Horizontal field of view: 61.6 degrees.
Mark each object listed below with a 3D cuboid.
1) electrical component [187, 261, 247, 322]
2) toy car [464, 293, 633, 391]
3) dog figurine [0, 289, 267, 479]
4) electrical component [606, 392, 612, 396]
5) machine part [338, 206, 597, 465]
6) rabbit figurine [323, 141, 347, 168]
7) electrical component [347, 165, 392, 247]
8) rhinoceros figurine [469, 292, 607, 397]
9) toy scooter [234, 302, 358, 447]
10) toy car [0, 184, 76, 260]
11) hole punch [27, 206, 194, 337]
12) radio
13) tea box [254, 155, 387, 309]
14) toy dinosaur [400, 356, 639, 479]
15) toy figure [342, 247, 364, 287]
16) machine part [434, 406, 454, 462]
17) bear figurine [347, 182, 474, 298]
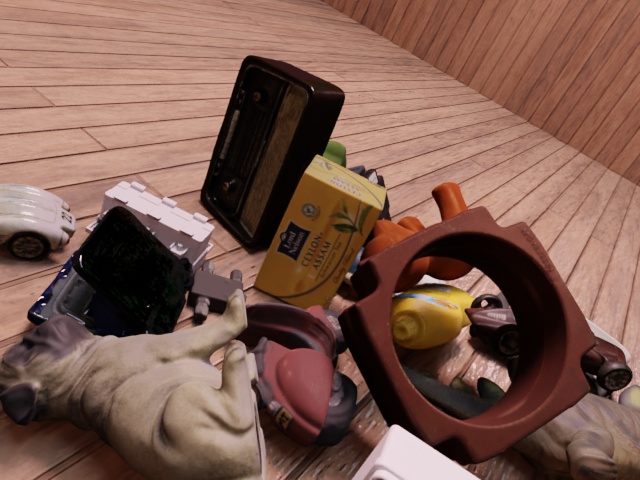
[{"bbox_3d":[-0.114,0.060,0.603,0.063,0.021,0.094,18,30,-16],"label":"electrical component"},{"bbox_3d":[0.266,0.113,0.624,0.202,0.053,0.089,21,21,-10],"label":"toy car"},{"bbox_3d":[-0.139,0.126,0.380,0.191,0.121,0.172,-9,25,-7],"label":"dog figurine"},{"bbox_3d":[0.393,0.170,0.807,0.075,0.047,0.119,20,32,-13],"label":"electrical component"},{"bbox_3d":[0.134,0.086,0.510,0.201,0.087,0.201,-24,78,-18],"label":"machine part"},{"bbox_3d":[-0.053,-0.106,0.812,0.170,0.158,0.121,14,38,9],"label":"rabbit figurine"},{"bbox_3d":[0.064,-0.040,0.794,0.058,0.134,0.115,-10,17,22],"label":"electrical component"},{"bbox_3d":[0.300,0.147,0.734,0.190,0.073,0.112,32,25,12],"label":"rhinoceros figurine"},{"bbox_3d":[-0.034,0.114,0.529,0.135,0.075,0.184,22,27,-8],"label":"toy scooter"},{"bbox_3d":[-0.347,-0.028,0.523,0.201,0.056,0.074,7,35,-29],"label":"toy car"},{"bbox_3d":[-0.194,0.049,0.512,0.115,0.092,0.142,47,20,-22],"label":"hole punch"},{"bbox_3d":[-0.071,-0.116,0.709,0.131,0.229,0.073,39,27,27],"label":"radio"},{"bbox_3d":[-0.001,-0.002,0.640,0.098,0.169,0.068,25,30,-1],"label":"tea box"},{"bbox_3d":[0.277,0.217,0.593,0.472,0.105,0.199,20,22,-1],"label":"toy dinosaur"},{"bbox_3d":[0.019,0.023,0.724,0.154,0.057,0.064,26,10,-3],"label":"toy figure"},{"bbox_3d":[0.114,0.222,0.515,0.084,0.039,0.139,3,39,-21],"label":"machine part"},{"bbox_3d":[0.111,0.003,0.674,0.196,0.120,0.132,-1,55,-40],"label":"bear figurine"}]
